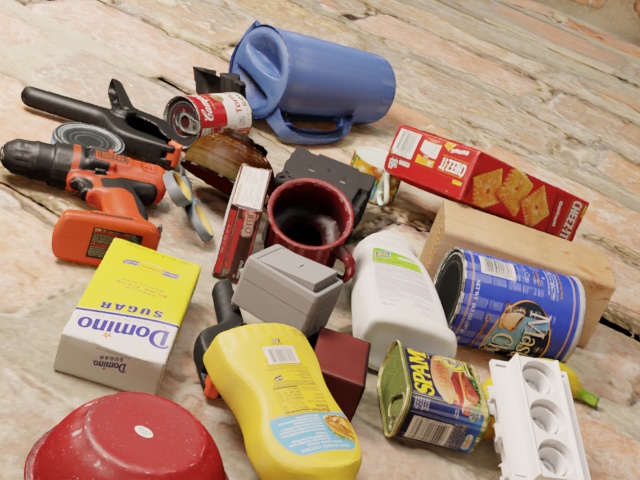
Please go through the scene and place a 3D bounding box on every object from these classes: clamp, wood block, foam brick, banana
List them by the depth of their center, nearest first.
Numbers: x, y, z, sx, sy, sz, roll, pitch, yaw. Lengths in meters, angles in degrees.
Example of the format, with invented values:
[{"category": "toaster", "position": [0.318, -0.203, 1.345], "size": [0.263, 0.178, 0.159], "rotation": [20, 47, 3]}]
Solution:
[{"category": "foam brick", "position": [0.013, 0.126, 0.979], "size": [0.051, 0.053, 0.078], "rotation": [19, 25, -2]}, {"category": "clamp", "position": [-0.060, 0.099, 0.999], "size": [0.120, 0.039, 0.171], "rotation": [16, 29, 1]}, {"category": "banana", "position": [0.207, 0.153, 1.077], "size": [0.197, 0.037, 0.070], "rotation": [-7, 36, -42]}, {"category": "wood block", "position": [0.226, 0.038, 1.249], "size": [0.206, 0.091, 0.090], "rotation": [18, 26, -3]}, {"category": "clamp", "position": [-0.248, -0.154, 1.350], "size": [0.210, 0.036, 0.164], "rotation": [28, 27, 19]}]

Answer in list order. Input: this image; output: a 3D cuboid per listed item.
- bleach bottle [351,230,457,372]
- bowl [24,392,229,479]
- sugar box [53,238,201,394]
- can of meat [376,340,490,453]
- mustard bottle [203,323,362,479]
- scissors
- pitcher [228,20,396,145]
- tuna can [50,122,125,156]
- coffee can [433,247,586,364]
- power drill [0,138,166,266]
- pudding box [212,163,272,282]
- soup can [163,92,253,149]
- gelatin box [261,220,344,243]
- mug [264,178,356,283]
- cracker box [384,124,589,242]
[{"category": "bleach bottle", "position": [0.085, 0.056, 1.152], "size": [0.102, 0.068, 0.250], "rotation": [18, 24, -7]}, {"category": "bowl", "position": [-0.136, 0.164, 0.803], "size": [0.162, 0.055, 0.162], "rotation": [15, 27, -8]}, {"category": "sugar box", "position": [-0.171, 0.067, 0.974], "size": [0.093, 0.048, 0.176], "rotation": [18, 25, -5]}, {"category": "can of meat", "position": [0.104, 0.148, 0.997], "size": [0.084, 0.057, 0.102], "rotation": [16, 26, -11]}, {"category": "mustard bottle", "position": [-0.019, 0.157, 0.867], "size": [0.096, 0.058, 0.192], "rotation": [4, 44, -40]}, {"category": "scissors", "position": [-0.146, -0.046, 1.224], "size": [0.096, 0.016, 0.202], "rotation": [59, 2, -4]}, {"category": "pitcher", "position": [-0.002, -0.223, 1.561], "size": [0.242, 0.149, 0.145], "rotation": [1, 20, -43]}, {"category": "tuna can", "position": [-0.272, -0.104, 1.242], "size": [0.086, 0.034, 0.086], "rotation": [16, 27, -8]}, {"category": "coffee can", "position": [0.199, 0.073, 1.149], "size": [0.140, 0.103, 0.103], "rotation": [14, 27, -11]}, {"category": "power drill", "position": [-0.244, -0.044, 1.121], "size": [0.184, 0.057, 0.188], "rotation": [10, 28, -20]}, {"category": "pudding box", "position": [-0.083, -0.020, 1.148], "size": [0.039, 0.090, 0.113], "rotation": [15, 26, -7]}, {"category": "soup can", "position": [-0.145, -0.157, 1.393], "size": [0.069, 0.069, 0.102], "rotation": [36, 30, 29]}, {"category": "gelatin box", "position": [-0.016, -0.008, 1.240], "size": [0.089, 0.030, 0.073], "rotation": [22, 25, 4]}, {"category": "mug", "position": [-0.008, 0.001, 1.146], "size": [0.117, 0.082, 0.093], "rotation": [40, 58, 16]}, {"category": "cracker box", "position": [0.211, -0.068, 1.368], "size": [0.213, 0.072, 0.164], "rotation": [20, 5, -36]}]
